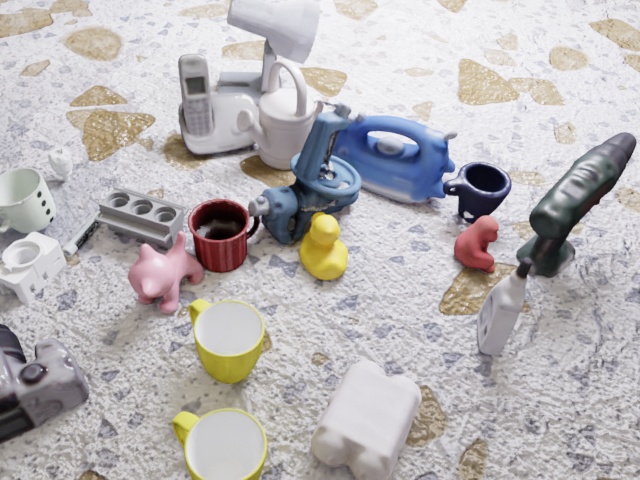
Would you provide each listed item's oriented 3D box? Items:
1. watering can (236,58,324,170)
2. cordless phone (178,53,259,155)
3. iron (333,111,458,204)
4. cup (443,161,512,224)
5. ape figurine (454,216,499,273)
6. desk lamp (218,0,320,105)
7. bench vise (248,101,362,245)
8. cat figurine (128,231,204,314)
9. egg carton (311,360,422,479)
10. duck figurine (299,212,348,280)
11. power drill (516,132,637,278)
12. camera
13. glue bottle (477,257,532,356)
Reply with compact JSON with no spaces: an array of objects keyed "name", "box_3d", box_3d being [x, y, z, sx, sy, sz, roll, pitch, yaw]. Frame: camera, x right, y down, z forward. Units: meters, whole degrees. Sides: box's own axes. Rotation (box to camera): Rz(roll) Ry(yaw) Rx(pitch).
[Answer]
[{"name":"watering can","box_3d":[-0.065,-0.226,1.023,0.100,0.194,0.173,26,50,17]},{"name":"cordless phone","box_3d":[-0.185,-0.251,1.039,0.148,0.185,0.094,-14,51,-18]},{"name":"iron","box_3d":[0.118,-0.168,1.026,0.258,0.141,0.119,18,49,10]},{"name":"cup","box_3d":[0.260,-0.072,0.987,0.118,0.095,0.091,-6,49,-12]},{"name":"ape figurine","box_3d":[0.260,0.000,0.923,0.076,0.092,0.078,22,49,14]},{"name":"desk lamp","box_3d":[-0.106,-0.383,1.147,0.203,0.213,0.118,-1,48,-7]},{"name":"bench vise","box_3d":[-0.009,-0.099,0.896,0.121,0.220,0.208,29,51,20]},{"name":"cat figurine","box_3d":[-0.224,0.042,0.814,0.067,0.118,0.128,21,49,13]},{"name":"egg carton","box_3d":[0.058,0.224,0.713,0.107,0.069,0.150,22,49,14]},{"name":"duck figurine","box_3d":[0.008,0.003,0.896,0.077,0.086,0.104,-8,49,-13]},{"name":"power drill","box_3d":[0.394,-0.047,0.901,0.075,0.208,0.230,38,55,26]},{"name":"camera","box_3d":[-0.380,0.157,0.703,0.143,0.101,0.136,-23,54,-25]},{"name":"glue bottle","box_3d":[0.258,0.085,0.791,0.037,0.173,0.078,10,48,3]}]
